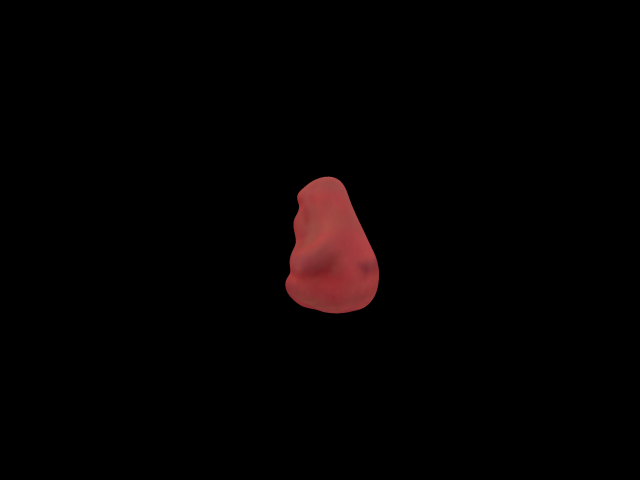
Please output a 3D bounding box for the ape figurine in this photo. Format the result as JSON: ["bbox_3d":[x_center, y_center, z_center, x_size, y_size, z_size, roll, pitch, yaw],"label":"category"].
[{"bbox_3d":[0.004,0.001,0.400,0.075,0.092,0.078,7,15,31],"label":"ape figurine"}]
